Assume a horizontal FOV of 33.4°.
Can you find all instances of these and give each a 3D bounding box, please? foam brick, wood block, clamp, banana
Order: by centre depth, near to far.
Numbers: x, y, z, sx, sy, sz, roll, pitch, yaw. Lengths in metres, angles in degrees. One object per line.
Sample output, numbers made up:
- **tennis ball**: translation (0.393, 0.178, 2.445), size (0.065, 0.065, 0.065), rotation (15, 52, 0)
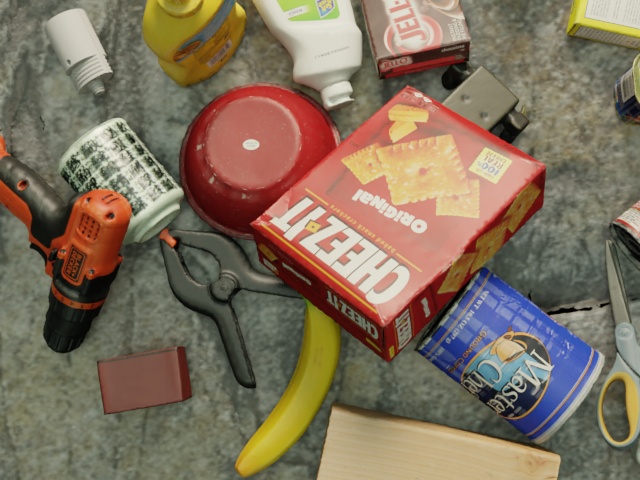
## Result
- **wood block**: translation (0.102, 0.215, 0.976), size (0.206, 0.090, 0.091), rotation (11, 86, 2)
- **banana**: translation (-0.022, 0.134, 1.002), size (0.069, 0.037, 0.198), rotation (14, 100, -21)
- **foam brick**: translation (-0.164, 0.132, 1.009), size (0.078, 0.053, 0.051), rotation (-10, 85, 2)
- **clamp**: translation (-0.091, 0.057, 1.020), size (0.171, 0.039, 0.120), rotation (32, 81, 6)

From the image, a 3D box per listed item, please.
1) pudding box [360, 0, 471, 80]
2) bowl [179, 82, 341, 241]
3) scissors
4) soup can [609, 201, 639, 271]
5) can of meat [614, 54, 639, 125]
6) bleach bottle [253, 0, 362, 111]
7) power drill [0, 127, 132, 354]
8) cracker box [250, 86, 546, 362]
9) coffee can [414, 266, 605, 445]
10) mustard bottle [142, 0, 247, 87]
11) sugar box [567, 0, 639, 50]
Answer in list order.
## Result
- **pudding box**: translation (0.087, -0.214, 1.018), size (0.090, 0.039, 0.113), rotation (-12, 60, 0)
- **bowl**: translation (-0.060, -0.083, 1.008), size (0.162, 0.055, 0.162), rotation (-1, 76, 5)
- **scissors**: translation (0.300, 0.095, 0.981), size (0.096, 0.016, 0.201), rotation (3, 70, 26)
- **soup can**: translation (0.333, -0.021, 0.999), size (0.102, 0.068, 0.068), rotation (-38, 85, -2)
- **can of meat**: translation (0.334, -0.144, 1.001), size (0.102, 0.084, 0.057), rotation (-5, 85, 1)
- **bleach bottle**: translation (-0.029, -0.245, 1.032), size (0.102, 0.068, 0.251), rotation (-19, 87, 0)
- **power drill**: translation (-0.272, -0.003, 0.999), size (0.188, 0.057, 0.185), rotation (33, 120, 11)
- **cracker box**: translation (0.070, -0.023, 0.949), size (0.164, 0.072, 0.213), rotation (36, 67, 28)
- **coffee can**: translation (0.172, 0.104, 0.976), size (0.140, 0.103, 0.103), rotation (38, 87, 4)
- **mustard bottle**: translation (-0.116, -0.201, 0.964), size (0.058, 0.191, 0.096), rotation (44, 87, 4)
- **sugar box**: translation (0.336, -0.227, 1.028), size (0.176, 0.048, 0.093), rotation (13, 85, -1)
